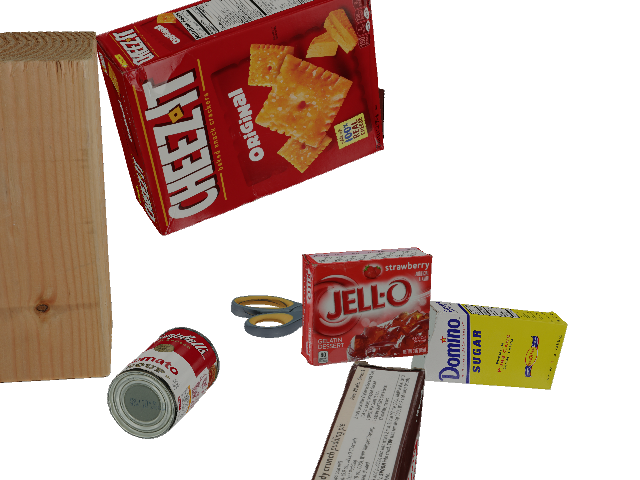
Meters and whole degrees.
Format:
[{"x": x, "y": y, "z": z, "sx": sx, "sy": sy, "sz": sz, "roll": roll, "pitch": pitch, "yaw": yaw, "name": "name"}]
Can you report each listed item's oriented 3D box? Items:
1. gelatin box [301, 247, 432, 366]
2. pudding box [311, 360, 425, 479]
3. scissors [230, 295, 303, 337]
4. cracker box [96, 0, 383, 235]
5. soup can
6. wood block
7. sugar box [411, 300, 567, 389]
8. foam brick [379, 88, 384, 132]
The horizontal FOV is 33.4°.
[{"x": 0.032, "y": 0.045, "z": 0.741, "sx": 0.089, "sy": 0.073, "sz": 0.030, "roll": -3, "pitch": 14, "yaw": -18, "name": "gelatin box"}, {"x": 0.019, "y": 0.118, "z": 0.468, "sx": 0.039, "sy": 0.090, "sz": 0.113, "roll": 7, "pitch": 24, "yaw": 8, "name": "pudding box"}, {"x": -0.001, "y": 0.087, "z": 1.189, "sx": 0.201, "sy": 0.016, "sz": 0.096, "roll": 4, "pitch": 22, "yaw": 1, "name": "scissors"}, {"x": -0.057, "y": -0.116, "z": 0.872, "sx": 0.213, "sy": 0.164, "sz": 0.072, "roll": -23, "pitch": 43, "yaw": -17, "name": "cracker box"}, {"x": -0.142, "y": 0.128, "z": 0.968, "sx": 0.069, "sy": 0.068, "sz": 0.102, "roll": 0, "pitch": 16, "yaw": 17, "name": "soup can"}, {"x": -0.183, "y": -0.022, "z": 0.678, "sx": 0.090, "sy": 0.206, "sz": 0.090, "roll": -2, "pitch": 22, "yaw": -9, "name": "wood block"}, {"x": 0.206, "y": 0.129, "z": 1.306, "sx": 0.176, "sy": 0.093, "sz": 0.048, "roll": 5, "pitch": 17, "yaw": -18, "name": "sugar box"}, {"x": 0.020, "y": -0.129, "z": 1.083, "sx": 0.078, "sy": 0.051, "sz": 0.053, "roll": -3, "pitch": 13, "yaw": -19, "name": "foam brick"}]
